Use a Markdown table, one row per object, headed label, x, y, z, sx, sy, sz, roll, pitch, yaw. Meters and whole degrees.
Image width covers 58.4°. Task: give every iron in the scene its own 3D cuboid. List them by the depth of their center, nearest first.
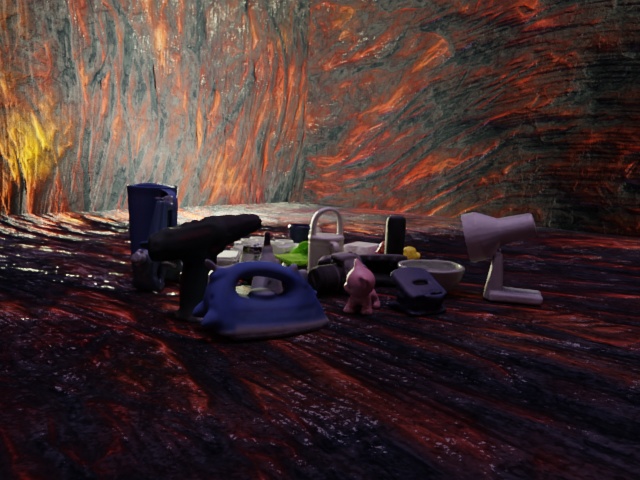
| label | x | y | z | sx | sy | sz | roll | pitch | yaw |
| --- | --- | --- | --- | --- | --- | --- | --- | --- | --- |
| iron | -0.100 | 0.101 | 1.067 | 0.259 | 0.141 | 0.118 | -2 | 9 | -24 |

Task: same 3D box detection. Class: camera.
| label | x | y | z | sx | sy | sz | roll | pitch | yaw |
| --- | --- | --- | --- | --- | --- | --- | --- | --- | --- |
| camera | 0.030 | 0.080 | 1.393 | 0.137 | 0.101 | 0.142 | -4 | 10 | -37 |

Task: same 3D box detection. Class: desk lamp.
| label | x | y | z | sx | sy | sz | roll | pitch | yaw |
| --- | --- | --- | --- | --- | --- | --- | --- | --- | --- |
| desk lamp | 0.439 | 0.038 | 1.390 | 0.202 | 0.213 | 0.118 | 4 | 9 | 15 |

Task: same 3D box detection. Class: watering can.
| label | x | y | z | sx | sy | sz | roll | pitch | yaw |
| --- | --- | --- | --- | --- | --- | --- | --- | --- | --- |
| watering can | 0.012 | 0.006 | 1.575 | 0.101 | 0.194 | 0.172 | -6 | 11 | -42 |

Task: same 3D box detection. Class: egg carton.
| label | x | y | z | sx | sy | sz | roll | pitch | yaw |
| --- | --- | --- | --- | --- | --- | --- | --- | --- | --- |
| egg carton | 0.128 | 0.047 | 1.758 | 0.107 | 0.069 | 0.151 | 7 | 9 | 30 |

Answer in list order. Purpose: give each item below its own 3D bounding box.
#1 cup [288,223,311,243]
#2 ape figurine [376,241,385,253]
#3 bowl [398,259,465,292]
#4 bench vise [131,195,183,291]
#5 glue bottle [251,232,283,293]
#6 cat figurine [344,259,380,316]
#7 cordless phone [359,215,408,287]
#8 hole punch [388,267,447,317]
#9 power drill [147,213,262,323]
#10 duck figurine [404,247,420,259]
| label | x | y | z | sx | sy | sz | roll | pitch | yaw |
| --- | --- | --- | --- | --- | --- | --- | --- | --- | --- |
| cup | -0.056 | -0.006 | 1.985 | 0.092 | 0.095 | 0.117 | -6 | 11 | -43 |
| ape figurine | 0.188 | 0.049 | 1.677 | 0.078 | 0.092 | 0.076 | -1 | 9 | -20 |
| bowl | 0.274 | 0.097 | 1.426 | 0.167 | 0.075 | 0.167 | 2 | 8 | 0 |
| bench vise | -0.381 | 0.006 | 1.386 | 0.121 | 0.220 | 0.207 | 1 | 8 | -7 |
| glue bottle | -0.109 | 0.068 | 1.182 | 0.037 | 0.173 | 0.078 | 8 | 10 | 34 |
| cat figurine | 0.090 | 0.097 | 1.228 | 0.067 | 0.118 | 0.128 | 5 | 9 | 17 |
| cordless phone | 0.159 | 0.025 | 1.509 | 0.147 | 0.185 | 0.094 | 1 | 8 | -9 |
| hole punch | 0.217 | 0.111 | 1.256 | 0.109 | 0.091 | 0.100 | -3 | 10 | -30 |
| power drill | -0.225 | 0.052 | 1.143 | 0.230 | 0.208 | 0.075 | -3 | 10 | -29 |
| duck figurine | 0.248 | 0.062 | 1.624 | 0.105 | 0.086 | 0.077 | -5 | 11 | -39 |
